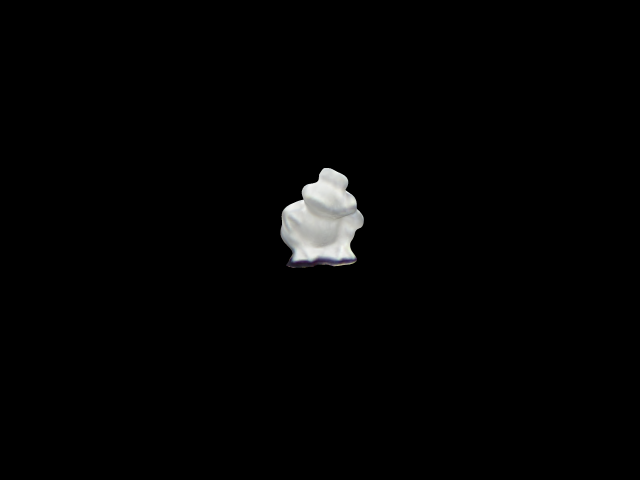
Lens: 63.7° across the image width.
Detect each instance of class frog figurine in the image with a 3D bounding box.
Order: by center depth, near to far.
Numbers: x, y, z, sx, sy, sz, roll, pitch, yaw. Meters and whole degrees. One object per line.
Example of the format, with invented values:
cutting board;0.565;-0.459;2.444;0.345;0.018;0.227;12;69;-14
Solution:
frog figurine;0.003;-0.043;0.850;0.137;0.157;0.124;4;16;15
